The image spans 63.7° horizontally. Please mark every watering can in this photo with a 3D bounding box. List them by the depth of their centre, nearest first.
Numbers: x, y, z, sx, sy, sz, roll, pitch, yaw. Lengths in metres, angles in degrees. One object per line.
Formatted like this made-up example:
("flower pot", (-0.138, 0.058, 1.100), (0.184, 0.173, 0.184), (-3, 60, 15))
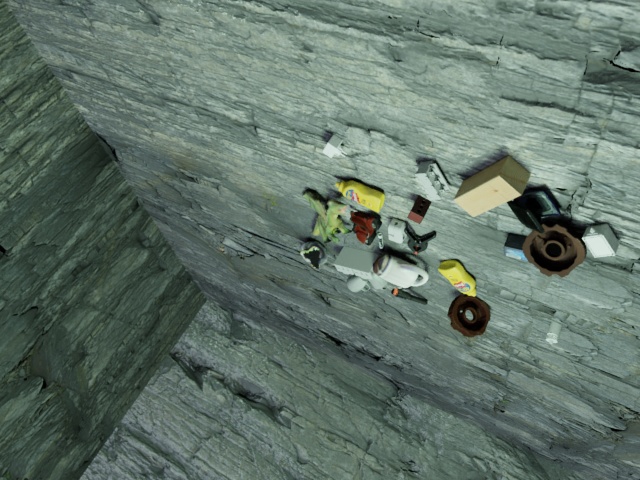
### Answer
("watering can", (0.327, 0.148, 2.215), (0.224, 0.105, 0.343), (25, 160, -6))

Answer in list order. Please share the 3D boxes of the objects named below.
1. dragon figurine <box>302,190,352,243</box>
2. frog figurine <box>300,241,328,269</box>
("dragon figurine", (0.007, -0.109, 2.174), (0.410, 0.123, 0.240), (2, 123, 61))
("frog figurine", (-0.028, 0.060, 2.493), (0.137, 0.122, 0.161), (25, -171, -3))
